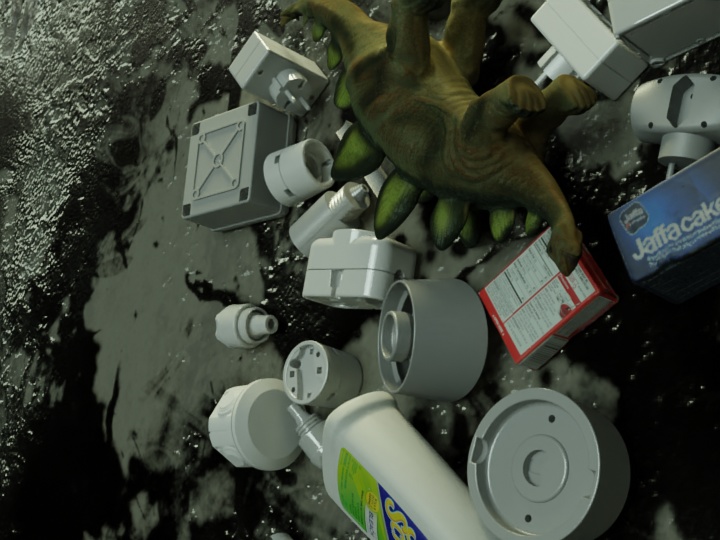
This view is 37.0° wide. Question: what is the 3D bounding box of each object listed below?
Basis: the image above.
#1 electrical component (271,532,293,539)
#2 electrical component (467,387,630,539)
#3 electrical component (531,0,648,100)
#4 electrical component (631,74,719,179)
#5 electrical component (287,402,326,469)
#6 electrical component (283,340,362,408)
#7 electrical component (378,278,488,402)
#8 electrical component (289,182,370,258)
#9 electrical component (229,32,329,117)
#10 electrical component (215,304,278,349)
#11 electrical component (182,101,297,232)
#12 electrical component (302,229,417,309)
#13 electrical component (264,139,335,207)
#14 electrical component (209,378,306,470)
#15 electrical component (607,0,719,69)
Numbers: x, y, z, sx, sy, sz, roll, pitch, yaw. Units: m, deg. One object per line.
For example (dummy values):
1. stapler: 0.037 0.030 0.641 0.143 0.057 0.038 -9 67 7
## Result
1. electrical component: -0.062 0.252 0.920 0.046 0.040 0.040 38 103 51
2. electrical component: 0.136 0.140 0.748 0.108 0.060 0.108 -17 64 40
3. electrical component: 0.164 -0.163 0.833 0.075 0.047 0.083 -48 49 22
4. electrical component: 0.230 -0.093 0.748 0.077 0.043 0.079 7 81 45
5. electrical component: -0.040 0.140 0.927 0.061 0.035 0.035 49 113 15
6. electrical component: -0.031 0.093 0.937 0.055 0.047 0.055 -16 65 40
7. electrical component: 0.053 0.054 0.856 0.099 0.064 0.099 -175 90 -73
8. electrical component: -0.022 -0.049 0.980 0.081 0.043 0.043 -42 51 26
9. electrical component: -0.071 -0.179 1.043 0.047 0.083 0.075 -51 47 19
10. electrical component: -0.105 0.053 1.027 0.062 0.043 0.043 -6 72 42
11. electrical component: -0.123 -0.102 1.087 0.109 0.056 0.108 -11 69 42
12. electrical component: 0.000 0.000 0.934 0.095 0.054 0.059 -1 76 44
13. electrical component: -0.056 -0.093 1.021 0.047 0.055 0.055 -20 63 35
14. electrical component: -0.090 0.138 0.958 0.051 0.080 0.080 -13 67 47
15. electrical component: 0.233 -0.199 0.768 0.096 0.062 0.061 -22 61 38
